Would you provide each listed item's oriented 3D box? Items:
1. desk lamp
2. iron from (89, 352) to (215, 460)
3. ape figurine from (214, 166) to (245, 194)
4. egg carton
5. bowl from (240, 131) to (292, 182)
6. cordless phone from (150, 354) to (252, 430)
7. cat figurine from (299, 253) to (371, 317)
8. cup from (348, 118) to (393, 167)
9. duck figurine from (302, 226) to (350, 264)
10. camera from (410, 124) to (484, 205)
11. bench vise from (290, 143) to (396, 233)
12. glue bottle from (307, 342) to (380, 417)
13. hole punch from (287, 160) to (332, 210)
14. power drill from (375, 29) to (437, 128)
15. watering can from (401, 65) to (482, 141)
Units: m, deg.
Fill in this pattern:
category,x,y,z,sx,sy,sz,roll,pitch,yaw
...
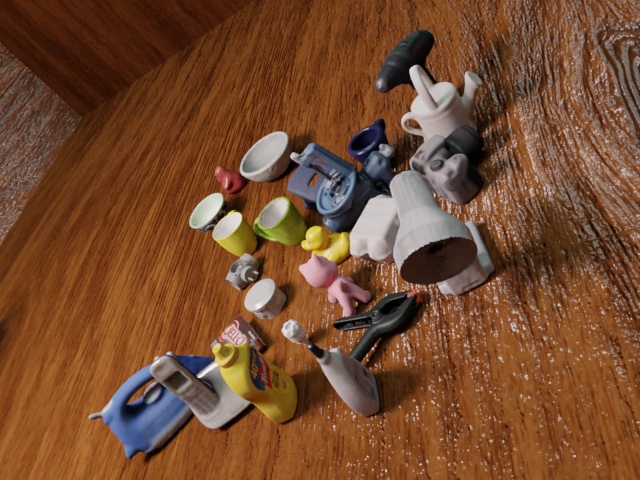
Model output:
category,x,y,z,sx,sy,sz,roll,pitch,yaw
desk lamp,0.186,0.000,0.914,0.117,0.214,0.203,-29,37,19
iron,-0.331,0.305,1.160,0.258,0.142,0.118,-46,35,-5
ape figurine,-0.268,-0.178,1.656,0.076,0.092,0.078,-18,42,31
egg carton,0.126,-0.024,1.126,0.107,0.070,0.150,3,55,46
bowl,-0.136,-0.217,1.583,0.167,0.075,0.167,-26,38,23
cordless phone,-0.207,0.252,1.056,0.147,0.186,0.094,-41,35,3
cat figurine,0.020,0.074,1.083,0.067,0.118,0.127,-48,35,-7
cup,0.129,-0.206,1.294,0.091,0.095,0.118,7,58,48
duck figurine,0.011,0.004,1.194,0.104,0.086,0.077,-24,39,25
camera,0.258,-0.161,1.114,0.137,0.101,0.142,-44,35,-2
bench vise,0.048,-0.145,1.198,0.207,0.220,0.121,-49,35,-8
glue bottle,0.033,0.203,0.883,0.037,0.174,0.078,-29,37,19
hole punch,-0.006,-0.133,1.352,0.100,0.091,0.109,10,60,49
power drill,0.214,-0.341,1.254,0.075,0.209,0.230,-5,49,41
watering can,0.245,-0.282,1.173,0.173,0.195,0.100,-37,35,9
